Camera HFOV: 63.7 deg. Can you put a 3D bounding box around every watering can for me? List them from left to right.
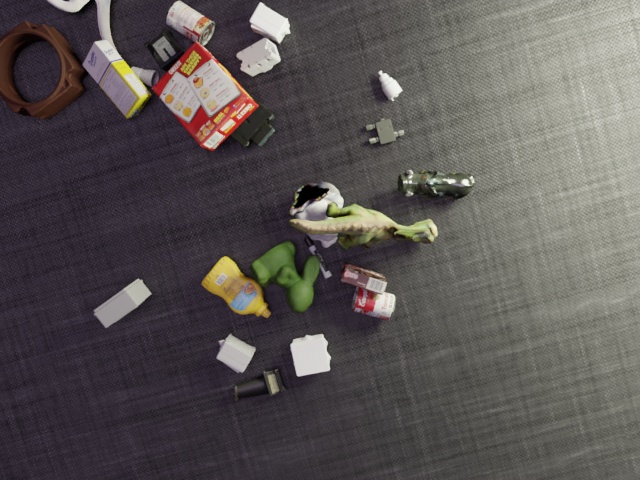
[{"bbox_3d":[-0.570,-0.644,1.269,0.224,0.105,0.344,-42,106,4],"label":"watering can"}]

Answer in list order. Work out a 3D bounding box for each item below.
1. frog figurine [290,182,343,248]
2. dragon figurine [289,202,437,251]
[{"bbox_3d":[0.004,-0.066,1.312,0.138,0.125,0.156,-40,130,-3],"label":"frog figurine"},{"bbox_3d":[0.142,-0.027,1.192,0.243,0.411,0.122,3,95,37],"label":"dragon figurine"}]
